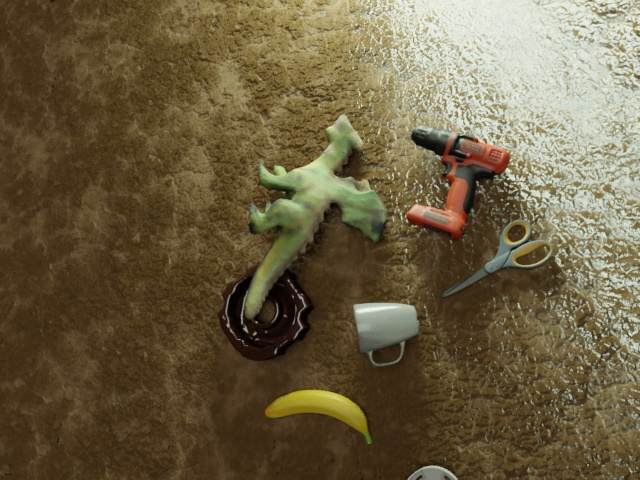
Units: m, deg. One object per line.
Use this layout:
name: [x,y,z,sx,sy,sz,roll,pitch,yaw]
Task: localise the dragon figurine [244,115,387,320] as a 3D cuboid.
dragon figurine: [0.003,-0.048,0.950,0.243,0.120,0.417,3,69,6]
